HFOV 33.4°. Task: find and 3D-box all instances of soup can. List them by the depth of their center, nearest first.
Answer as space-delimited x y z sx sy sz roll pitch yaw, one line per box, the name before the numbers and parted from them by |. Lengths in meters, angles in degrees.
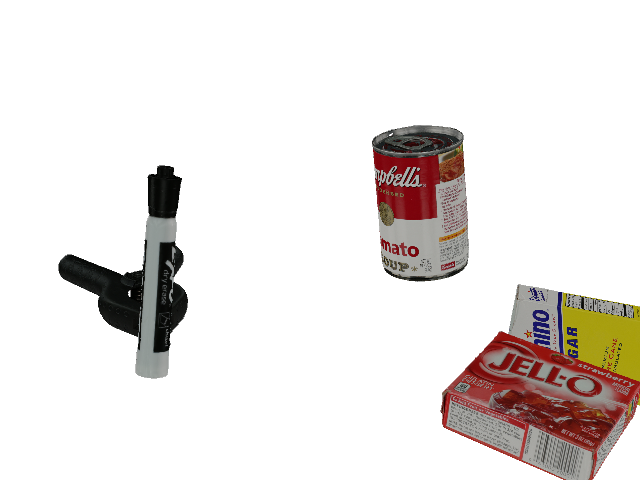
soup can | 0.076 -0.029 0.805 0.068 0.102 0.068 -5 22 2

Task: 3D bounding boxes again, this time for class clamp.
clamp | -0.160 0.044 0.984 0.120 0.039 0.172 -16 30 -26

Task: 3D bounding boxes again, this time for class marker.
marker | -0.092 0.018 0.606 0.020 0.121 0.020 5 10 -1

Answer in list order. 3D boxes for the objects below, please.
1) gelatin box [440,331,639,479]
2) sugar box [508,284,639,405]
gelatin box | 0.122 0.091 0.594 0.089 0.030 0.073 20 34 28
sugar box | 0.273 0.106 1.048 0.176 0.093 0.048 8 22 8
